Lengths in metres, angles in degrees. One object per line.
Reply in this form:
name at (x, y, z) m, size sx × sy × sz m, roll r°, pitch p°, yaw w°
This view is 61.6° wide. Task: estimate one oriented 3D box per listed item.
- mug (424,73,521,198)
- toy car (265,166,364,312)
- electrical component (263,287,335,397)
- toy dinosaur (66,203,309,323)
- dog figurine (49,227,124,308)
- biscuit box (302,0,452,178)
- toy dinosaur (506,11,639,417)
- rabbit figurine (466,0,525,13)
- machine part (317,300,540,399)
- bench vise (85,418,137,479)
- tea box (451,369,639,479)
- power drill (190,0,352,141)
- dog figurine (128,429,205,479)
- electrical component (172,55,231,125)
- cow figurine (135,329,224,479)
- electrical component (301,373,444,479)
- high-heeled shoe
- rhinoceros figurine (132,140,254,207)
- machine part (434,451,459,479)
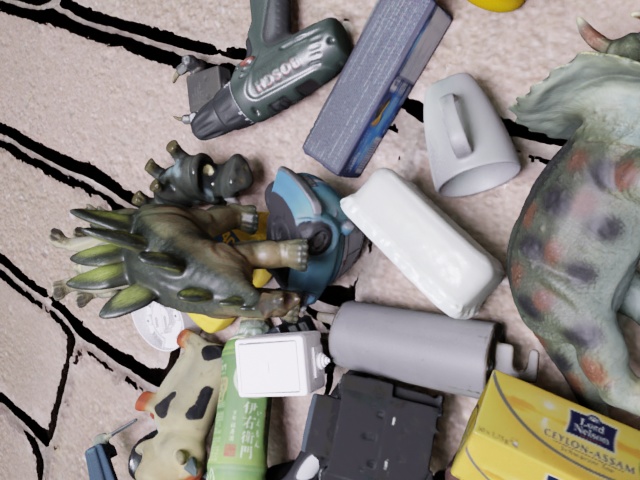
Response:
mug at (0.133, -0.106, 0.516) m, size 0.081 × 0.109 × 0.107 m, roll -23°, pitch 69°, yaw 28°
toy car at (-0.001, -0.002, 0.599) m, size 0.109 × 0.103 × 0.161 m, roll 50°, pitch 144°, yaw 46°
electrical component at (-0.040, 0.120, 0.651) m, size 0.048 × 0.075 × 0.119 m, roll -39°, pitch 76°, yaw 27°
toy dinosaur at (-0.160, 0.007, 0.574) m, size 0.472 × 0.198 × 0.105 m, roll 17°, pitch 102°, yaw 57°
dog figurine at (-0.273, 0.030, 0.796) m, size 0.191 × 0.172 × 0.121 m, roll -7°, pitch 93°, yaw -1°
biscuit box at (0.058, -0.166, 0.584) m, size 0.063 × 0.059 × 0.202 m, roll 40°, pitch 112°, yaw 23°
toy dinosaur at (0.228, 0.006, 0.451) m, size 0.192 × 0.131 × 0.404 m, roll 29°, pitch 115°, yaw 37°
rabbit figurine at (0.144, -0.286, 0.492) m, size 0.173 × 0.122 × 0.162 m, roll -34°, pitch 97°, yaw 9°
machine part at (0.099, 0.112, 0.561) m, size 0.243 × 0.079 × 0.079 m, roll 6°, pitch 95°, yaw 31°
bench vise at (-0.288, 0.387, 0.759) m, size 0.129 × 0.223 × 0.241 m, roll -28°, pitch 66°, yaw -2°
tea box at (0.207, 0.190, 0.447) m, size 0.170 × 0.068 × 0.098 m, roll 21°, pitch 141°, yaw 19°
power drill at (-0.084, -0.248, 0.653) m, size 0.232 × 0.086 × 0.207 m, roll -14°, pitch 79°, yaw 26°
dog figurine at (-0.178, 0.358, 0.737) m, size 0.108 × 0.191 × 0.219 m, roll -38°, pitch 42°, yaw 10°
electrical component at (-0.160, -0.198, 0.729) m, size 0.078 × 0.045 × 0.102 m, roll 0°, pitch 93°, yaw 34°
cow figurine at (-0.168, 0.224, 0.692) m, size 0.127 × 0.085 × 0.195 m, roll 16°, pitch 62°, yaw 25°
electrical component at (0.051, 0.199, 0.545) m, size 0.134 × 0.058 × 0.115 m, roll 10°, pitch 72°, yaw 7°
high-heeled shoe at (-0.027, 0.243, 0.647) m, size 0.249 × 0.086 × 0.145 m, roll -19°, pitch 80°, yaw 27°
rhinoceros figurine at (-0.165, -0.070, 0.704) m, size 0.190 × 0.112 × 0.073 m, roll -10°, pitch 57°, yaw 45°
machine part at (0.183, 0.296, 0.528) m, size 0.180 × 0.056 × 0.179 m, roll 3°, pitch 95°, yaw 33°
